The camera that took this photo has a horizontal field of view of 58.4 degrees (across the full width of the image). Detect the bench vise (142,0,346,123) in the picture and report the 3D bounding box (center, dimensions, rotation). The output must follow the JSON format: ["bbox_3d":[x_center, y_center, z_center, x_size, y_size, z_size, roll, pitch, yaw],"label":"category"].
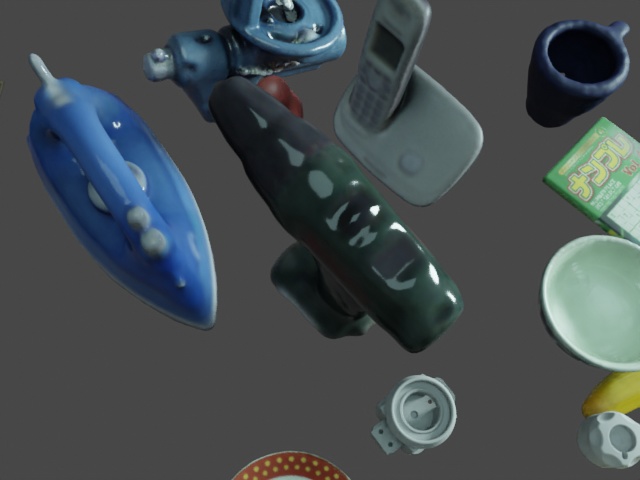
[{"bbox_3d":[-0.060,-0.205,0.529,0.121,0.220,0.208,41,73,14],"label":"bench vise"}]

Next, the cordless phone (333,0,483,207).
[{"bbox_3d":[0.086,-0.127,0.521,0.147,0.185,0.094,43,73,14],"label":"cordless phone"}]

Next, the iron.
[{"bbox_3d":[-0.172,-0.041,0.502,0.119,0.141,0.258,-34,73,-14],"label":"iron"}]

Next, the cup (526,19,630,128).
[{"bbox_3d":[0.260,-0.169,0.591,0.118,0.095,0.091,-39,74,-15],"label":"cup"}]

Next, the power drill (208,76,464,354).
[{"bbox_3d":[0.004,0.002,0.455,0.229,0.208,0.076,43,73,14],"label":"power drill"}]

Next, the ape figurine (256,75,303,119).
[{"bbox_3d":[-0.048,-0.128,0.567,0.076,0.092,0.077,-42,75,-16],"label":"ape figurine"}]
